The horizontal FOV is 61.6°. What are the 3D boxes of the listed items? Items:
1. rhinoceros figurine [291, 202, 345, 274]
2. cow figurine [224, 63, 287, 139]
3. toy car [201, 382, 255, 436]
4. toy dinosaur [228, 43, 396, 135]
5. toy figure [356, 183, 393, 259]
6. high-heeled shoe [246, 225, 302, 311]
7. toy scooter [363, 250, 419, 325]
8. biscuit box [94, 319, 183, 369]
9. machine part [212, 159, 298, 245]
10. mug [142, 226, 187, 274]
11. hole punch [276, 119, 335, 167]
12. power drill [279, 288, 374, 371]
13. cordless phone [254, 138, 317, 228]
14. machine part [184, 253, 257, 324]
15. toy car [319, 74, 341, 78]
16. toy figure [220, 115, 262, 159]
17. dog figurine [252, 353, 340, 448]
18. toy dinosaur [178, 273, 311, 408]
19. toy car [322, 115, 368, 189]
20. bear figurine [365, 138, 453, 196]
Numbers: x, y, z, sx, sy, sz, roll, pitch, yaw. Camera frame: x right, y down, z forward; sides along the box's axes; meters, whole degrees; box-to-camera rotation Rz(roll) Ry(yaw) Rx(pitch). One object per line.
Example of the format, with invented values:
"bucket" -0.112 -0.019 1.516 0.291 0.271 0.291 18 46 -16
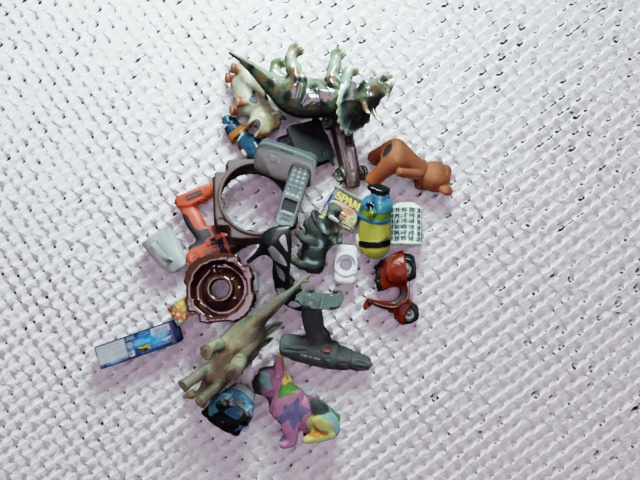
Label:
"rhinoceros figurine" -0.003 -0.004 1.298 0.112 0.073 0.190 25 112 12
"cow figurine" -0.161 -0.342 1.347 0.127 0.085 0.195 -4 72 -26
"toy car" -0.207 0.392 1.287 0.109 0.161 0.103 34 48 -5
"toy dinosaur" -0.026 -0.351 1.271 0.405 0.131 0.192 3 72 8
"toy figure" 0.133 -0.042 1.289 0.082 0.089 0.180 -4 118 -26
"high-heeled shoe" -0.061 0.068 1.277 0.145 0.086 0.248 -36 122 18
"toy scooter" 0.170 0.119 1.319 0.135 0.075 0.183 -3 91 2
"biscuit box" -0.445 0.255 1.328 0.203 0.063 0.059 -19 85 0
"machine part" -0.157 -0.092 1.305 0.201 0.087 0.201 -1 77 -14
"mug" -0.376 0.029 1.325 0.081 0.109 0.107 -36 100 -5
"hole punch" -0.038 -0.230 1.349 0.116 0.092 0.142 -20 85 -33
"power drill" 0.017 0.218 1.284 0.232 0.086 0.207 4 124 7
"cordless phone" -0.093 -0.131 1.248 0.147 0.089 0.184 18 99 0
"machine part" -0.236 0.116 1.277 0.179 0.056 0.179 0 81 1
"toy car" -0.009 -0.378 1.364 0.202 0.056 0.073 -4 86 1
"toy figure" -0.193 -0.253 1.360 0.154 0.064 0.057 44 126 8
"dog figurine" -0.059 0.376 1.291 0.192 0.108 0.219 -12 83 1
"toy dinosaur" -0.184 0.241 1.236 0.105 0.198 0.471 47 121 4
"toy car" 0.066 -0.229 1.337 0.089 0.053 0.202 -8 83 -39
"bear figurine" 0.227 -0.167 1.330 0.195 0.132 0.120 27 49 -25
